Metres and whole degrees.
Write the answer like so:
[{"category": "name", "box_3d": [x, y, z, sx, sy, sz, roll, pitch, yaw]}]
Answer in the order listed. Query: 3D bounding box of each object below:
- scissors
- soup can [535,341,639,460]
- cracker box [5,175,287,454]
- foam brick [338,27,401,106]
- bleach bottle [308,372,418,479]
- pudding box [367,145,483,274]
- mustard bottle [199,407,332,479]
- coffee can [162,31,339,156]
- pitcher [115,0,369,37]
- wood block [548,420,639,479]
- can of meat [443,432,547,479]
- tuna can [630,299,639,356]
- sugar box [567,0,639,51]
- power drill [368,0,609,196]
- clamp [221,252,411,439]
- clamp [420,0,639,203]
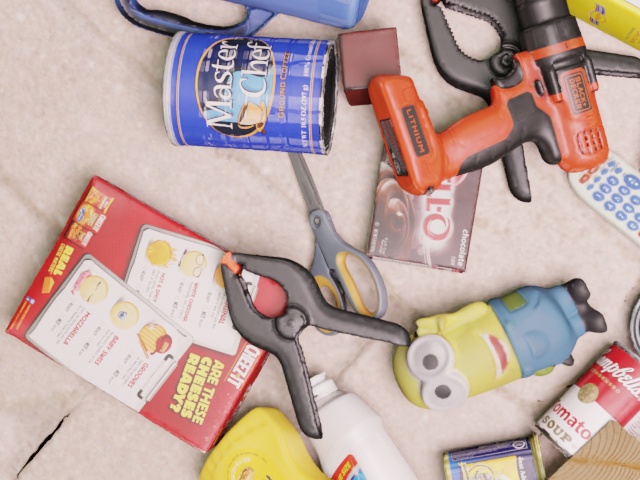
[{"category": "scissors", "box_3d": [-0.006, 0.001, 0.972, 0.096, 0.016, 0.202, -51, 59, 30]}, {"category": "soup can", "box_3d": [0.242, 0.146, 0.911, 0.068, 0.068, 0.102, 44, 92, 7]}, {"category": "cracker box", "box_3d": [-0.147, 0.065, 0.962, 0.214, 0.072, 0.164, 30, 90, 7]}, {"category": "foam brick", "box_3d": [0.046, -0.153, 0.951, 0.051, 0.078, 0.053, -6, 87, 5]}, {"category": "bleach bottle", "box_3d": [0.051, 0.233, 0.924, 0.067, 0.103, 0.251, -19, 72, -38]}, {"category": "pudding box", "box_3d": [0.094, -0.032, 0.955, 0.090, 0.039, 0.113, 9, 88, 6]}, {"category": "mustard bottle", "box_3d": [-0.016, 0.238, 0.900, 0.192, 0.058, 0.096, 45, 102, 28]}, {"category": "coffee can", "box_3d": [-0.059, -0.130, 0.948, 0.140, 0.102, 0.103, 4, 87, 7]}, {"category": "pitcher", "box_3d": [-0.071, -0.261, 0.955, 0.243, 0.149, 0.145, 17, 66, 4]}, {"category": "wood block", "box_3d": [0.285, 0.255, 0.855, 0.090, 0.091, 0.206, -44, 103, 2]}, {"category": "can of meat", "box_3d": [0.157, 0.225, 0.922, 0.084, 0.057, 0.102, -12, 84, 8]}, {"category": "tuna can", "box_3d": [0.310, 0.076, 0.905, 0.086, 0.033, 0.086, -17, 60, 32]}, {"category": "sugar box", "box_3d": [0.292, -0.188, 0.916, 0.176, 0.093, 0.048, 33, 91, 8]}, {"category": "power drill", "box_3d": [0.140, -0.127, 0.894, 0.187, 0.057, 0.184, -18, 94, -8]}, {"category": "clamp", "box_3d": [-0.024, 0.081, 0.895, 0.171, 0.039, 0.120, 35, 85, 9]}, {"category": "clamp", "box_3d": [0.164, -0.147, 0.957, 0.210, 0.036, 0.164, 36, 90, 4]}]
